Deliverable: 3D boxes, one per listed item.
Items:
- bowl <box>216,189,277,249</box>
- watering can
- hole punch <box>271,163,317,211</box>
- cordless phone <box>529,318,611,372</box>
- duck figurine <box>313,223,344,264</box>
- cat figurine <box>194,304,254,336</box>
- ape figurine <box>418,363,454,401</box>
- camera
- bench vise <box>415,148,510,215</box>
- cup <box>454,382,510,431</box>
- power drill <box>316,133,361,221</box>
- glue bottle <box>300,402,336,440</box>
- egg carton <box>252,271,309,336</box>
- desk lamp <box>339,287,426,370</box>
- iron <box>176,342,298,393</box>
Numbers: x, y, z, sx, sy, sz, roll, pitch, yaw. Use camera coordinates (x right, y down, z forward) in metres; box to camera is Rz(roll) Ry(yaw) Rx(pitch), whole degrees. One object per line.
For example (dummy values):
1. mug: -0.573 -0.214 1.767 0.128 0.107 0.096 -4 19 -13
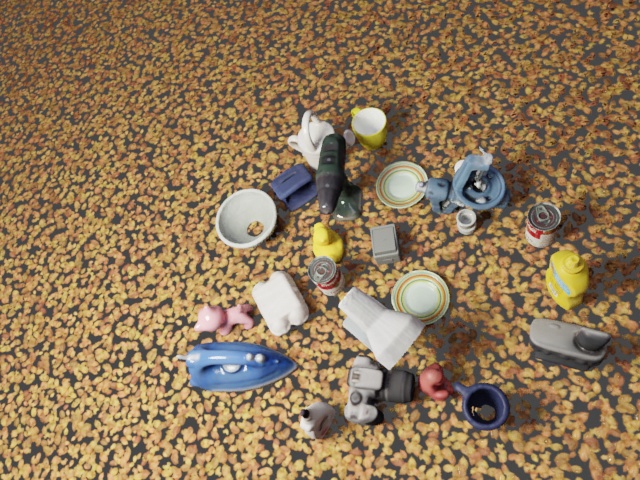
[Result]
1. bowl: -0.181 -0.044 1.483 0.167 0.075 0.167 -6 66 14
2. watering can: 0.001 -0.256 1.455 0.172 0.194 0.101 -16 64 9
3. hole punch: -0.072 -0.145 1.486 0.108 0.091 0.101 -36 62 -1
4. cordless phone: 0.491 0.188 1.126 0.147 0.185 0.094 9 70 20
5. duck figurine: 0.013 0.005 1.400 0.077 0.086 0.104 -23 63 6
6. cat figurine: -0.235 0.183 1.376 0.127 0.118 0.067 -20 63 7
7. ape figurine: 0.242 0.295 1.205 0.076 0.092 0.078 2 68 17
8. camera: 0.129 0.323 1.220 0.136 0.101 0.143 3 68 17
9. bench vise: 0.322 -0.121 1.289 0.207 0.220 0.121 -15 64 10
10. cup: 0.324 0.335 1.162 0.117 0.095 0.092 34 80 26
11. power drill: 0.043 -0.129 1.379 0.075 0.209 0.229 -6 66 14
12. glue bottle: -0.014 0.373 1.199 0.037 0.173 0.078 20 74 23
13. egg carton: -0.094 0.151 1.377 0.107 0.069 0.150 -33 62 0
14. desk lamp: 0.125 0.185 1.217 0.202 0.214 0.118 37 81 26
15. iron: -0.192 0.278 1.309 0.257 0.142 0.118 -5 66 14
